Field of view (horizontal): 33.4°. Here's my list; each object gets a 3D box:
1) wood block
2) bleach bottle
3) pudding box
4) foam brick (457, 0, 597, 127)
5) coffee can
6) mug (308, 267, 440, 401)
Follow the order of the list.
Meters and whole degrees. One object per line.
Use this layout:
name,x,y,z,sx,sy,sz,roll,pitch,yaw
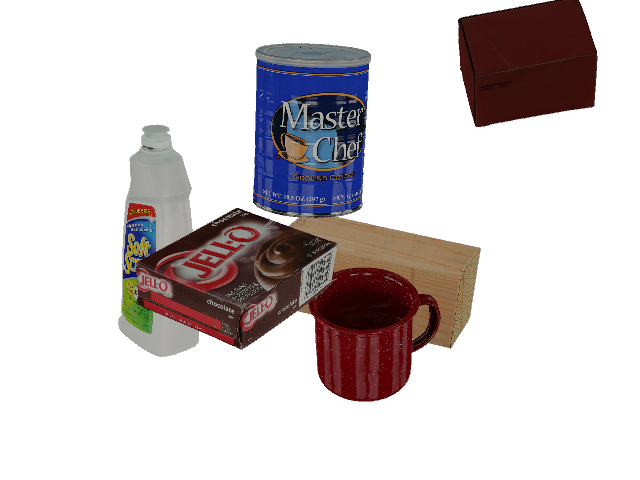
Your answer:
wood block,0.061,0.041,1.184,0.206,0.091,0.090,13,24,18
bleach bottle,-0.179,-0.004,1.159,0.067,0.251,0.103,-18,31,-36
pudding box,-0.056,0.022,0.724,0.090,0.039,0.113,20,30,27
foam brick,0.130,-0.113,0.676,0.078,0.051,0.053,-9,-34,3
coffee can,-0.009,-0.102,0.967,0.103,0.140,0.103,2,18,-1
mug,0.048,0.079,0.910,0.117,0.081,0.093,-14,35,-18
